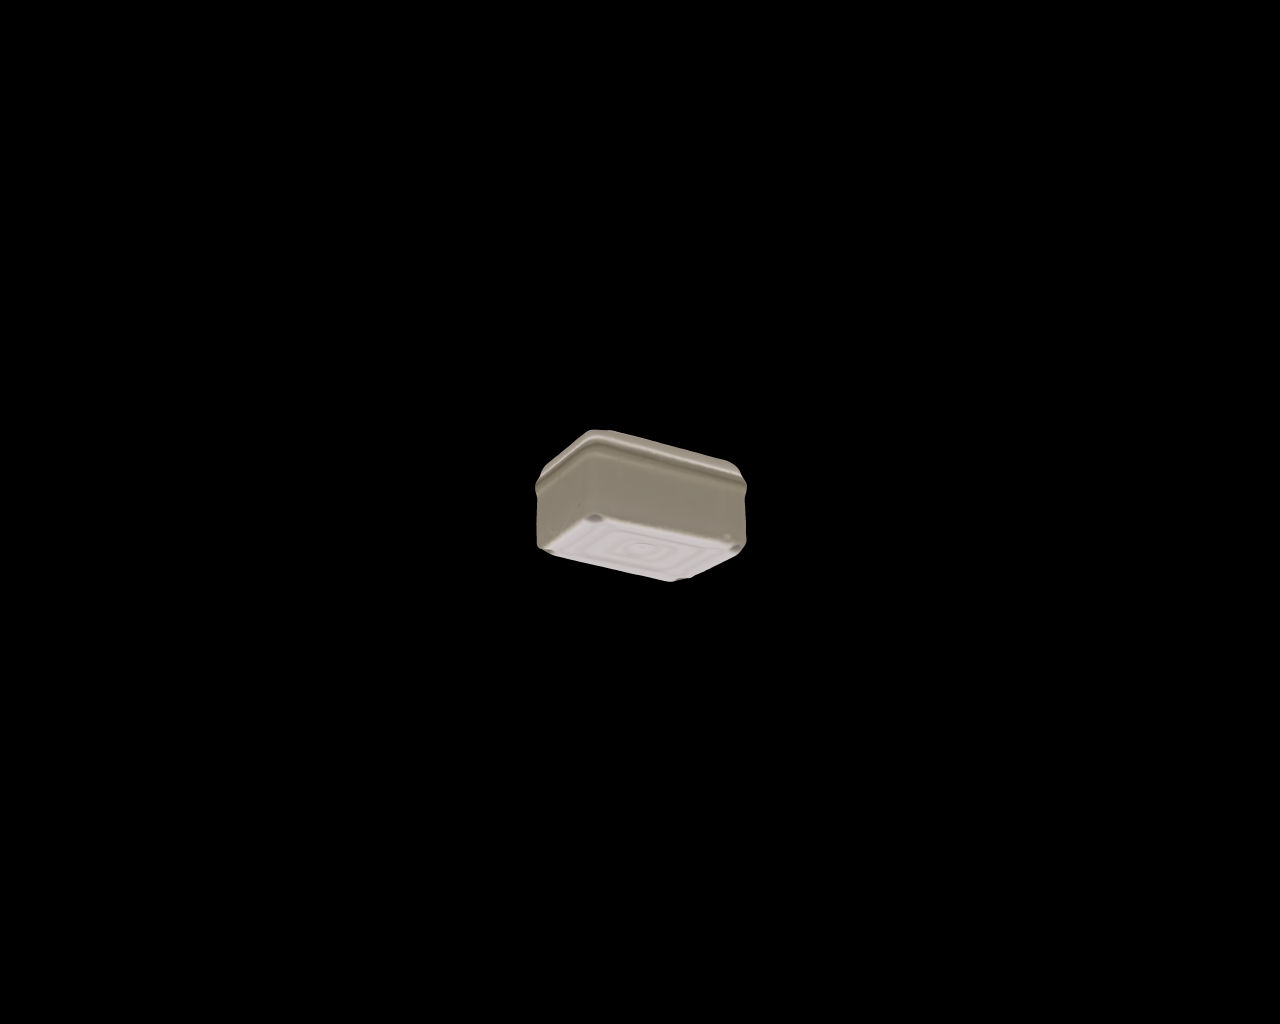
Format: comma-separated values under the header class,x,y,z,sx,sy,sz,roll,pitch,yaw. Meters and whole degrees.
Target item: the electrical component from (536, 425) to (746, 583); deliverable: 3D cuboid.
class,x,y,z,sx,sy,sz,roll,pitch,yaw
electrical component,0.001,-0.003,0.650,0.113,0.057,0.078,14,-27,-29
